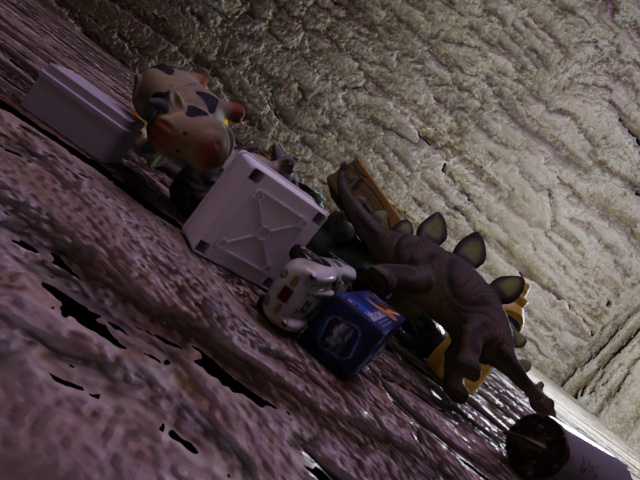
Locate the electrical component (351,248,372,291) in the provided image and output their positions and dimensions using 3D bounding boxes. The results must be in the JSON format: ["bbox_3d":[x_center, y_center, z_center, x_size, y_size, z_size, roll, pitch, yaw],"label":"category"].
[{"bbox_3d":[0.081,0.061,0.992,0.048,0.119,0.075,1,62,-21],"label":"electrical component"}]

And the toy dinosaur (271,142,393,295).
[{"bbox_3d":[0.005,-0.003,0.932,0.405,0.131,0.192,46,9,22],"label":"toy dinosaur"}]

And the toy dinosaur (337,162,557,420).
[{"bbox_3d":[0.149,0.055,0.747,0.198,0.105,0.472,-29,66,-35],"label":"toy dinosaur"}]

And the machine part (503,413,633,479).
[{"bbox_3d":[0.301,0.269,0.642,0.243,0.079,0.079,35,6,-31],"label":"machine part"}]

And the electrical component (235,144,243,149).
[{"bbox_3d":[-0.149,-0.140,0.961,0.102,0.045,0.078,-127,-160,-61],"label":"electrical component"}]

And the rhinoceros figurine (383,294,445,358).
[{"bbox_3d":[0.163,0.108,0.900,0.112,0.073,0.190,34,26,-25],"label":"rhinoceros figurine"}]

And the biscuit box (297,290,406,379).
[{"bbox_3d":[0.042,0.094,0.572,0.063,0.059,0.202,38,6,14],"label":"biscuit box"}]

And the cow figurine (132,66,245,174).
[{"bbox_3d":[-0.155,-0.138,0.600,0.127,0.085,0.195,1,33,-41],"label":"cow figurine"}]

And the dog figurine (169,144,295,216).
[{"bbox_3d":[-0.147,-0.077,0.713,0.173,0.121,0.190,1,3,33],"label":"dog figurine"}]

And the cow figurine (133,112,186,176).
[{"bbox_3d":[-0.241,-0.156,0.859,0.168,0.068,0.098,46,4,40],"label":"cow figurine"}]

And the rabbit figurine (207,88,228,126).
[{"bbox_3d":[-0.272,-0.250,1.178,0.122,0.162,0.173,50,25,8],"label":"rabbit figurine"}]

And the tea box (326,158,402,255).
[{"bbox_3d":[0.085,-0.042,0.914,0.169,0.068,0.098,58,-3,14],"label":"tea box"}]

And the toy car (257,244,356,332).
[{"bbox_3d":[-0.006,0.051,0.558,0.056,0.073,0.201,34,5,14],"label":"toy car"}]
